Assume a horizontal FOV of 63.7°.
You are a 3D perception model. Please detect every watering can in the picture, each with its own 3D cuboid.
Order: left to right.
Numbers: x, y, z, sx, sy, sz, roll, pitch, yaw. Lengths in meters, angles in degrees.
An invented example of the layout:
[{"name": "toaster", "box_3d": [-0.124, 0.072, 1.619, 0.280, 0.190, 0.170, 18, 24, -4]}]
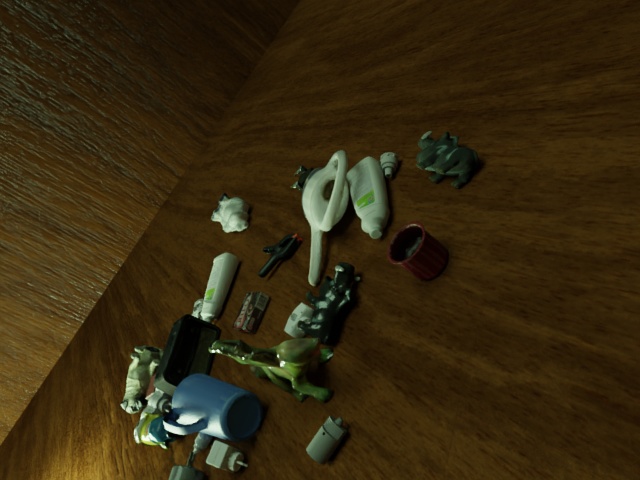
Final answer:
[{"name": "watering can", "box_3d": [0.004, -0.069, 1.363, 0.226, 0.104, 0.346, -145, 70, -76]}]

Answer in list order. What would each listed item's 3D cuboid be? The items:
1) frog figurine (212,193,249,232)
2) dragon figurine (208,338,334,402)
[{"name": "frog figurine", "box_3d": [-0.315, -0.088, 1.948, 0.161, 0.120, 0.139, 28, 72, 28]}, {"name": "dragon figurine", "box_3d": [-0.117, 0.245, 1.072, 0.406, 0.240, 0.125, -18, 49, 47]}]
